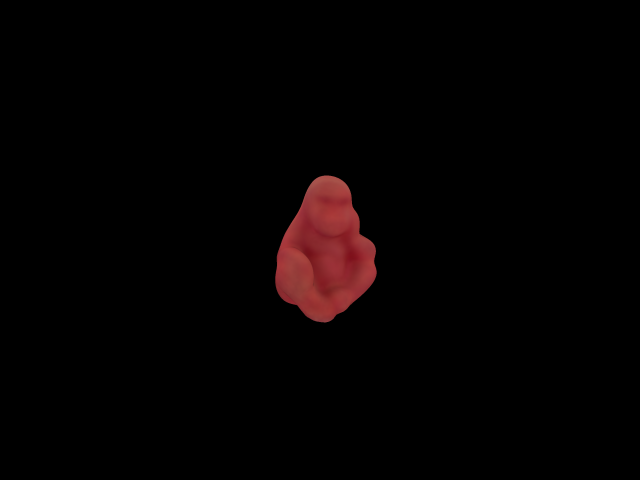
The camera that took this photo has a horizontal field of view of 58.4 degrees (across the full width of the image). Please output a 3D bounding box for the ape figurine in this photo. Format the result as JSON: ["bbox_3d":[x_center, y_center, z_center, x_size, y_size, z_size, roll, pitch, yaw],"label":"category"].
[{"bbox_3d":[0.004,0.001,0.400,0.078,0.092,0.076,-4,12,-19],"label":"ape figurine"}]
